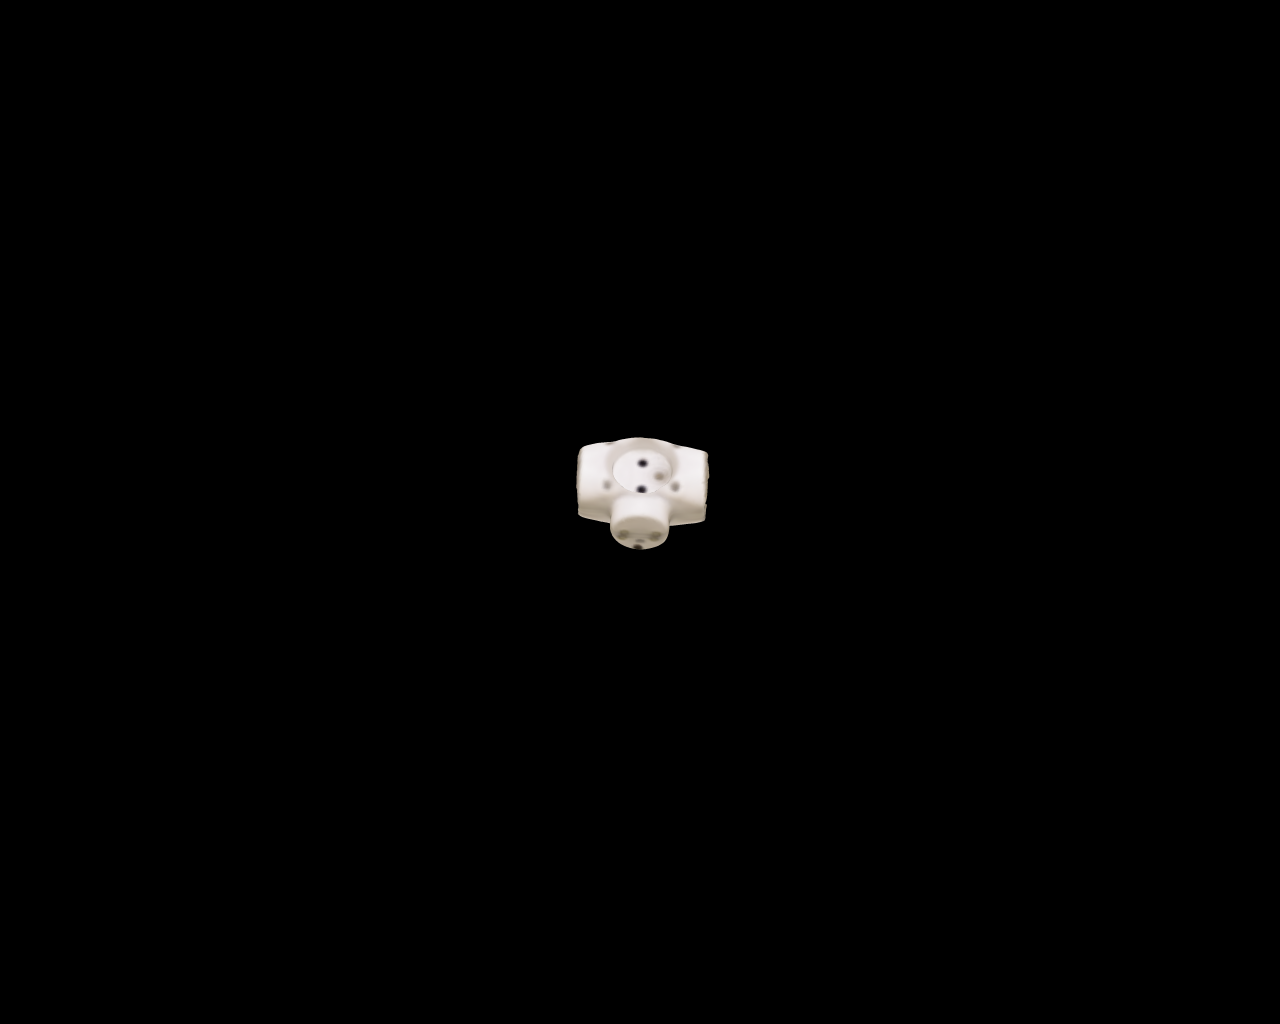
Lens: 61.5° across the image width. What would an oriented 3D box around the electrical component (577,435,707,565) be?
[{"bbox_3d":[0.001,-0.003,0.650,0.077,0.079,0.044,3,-34,2],"label":"electrical component"}]
